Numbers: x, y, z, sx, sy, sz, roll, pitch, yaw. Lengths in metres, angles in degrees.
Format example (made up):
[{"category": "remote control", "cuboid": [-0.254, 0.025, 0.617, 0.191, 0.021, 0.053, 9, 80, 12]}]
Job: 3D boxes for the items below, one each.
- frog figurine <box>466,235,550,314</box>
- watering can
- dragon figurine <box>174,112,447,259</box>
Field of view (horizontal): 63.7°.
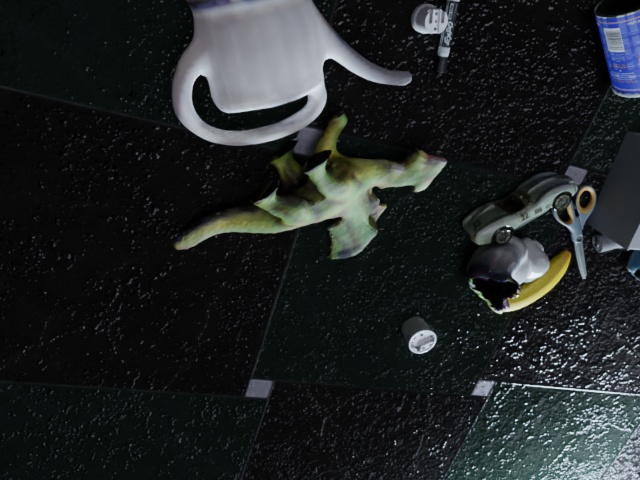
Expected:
[{"category": "frog figurine", "cuboid": [0.346, 0.039, 0.941, 0.162, 0.123, 0.134, -46, 139, -29]}, {"category": "watering can", "cuboid": [-0.036, -0.256, 0.687, 0.350, 0.105, 0.220, -22, 122, -17]}, {"category": "dragon figurine", "cuboid": [0.002, -0.041, 0.809, 0.408, 0.125, 0.238, -31, 129, 13]}]
